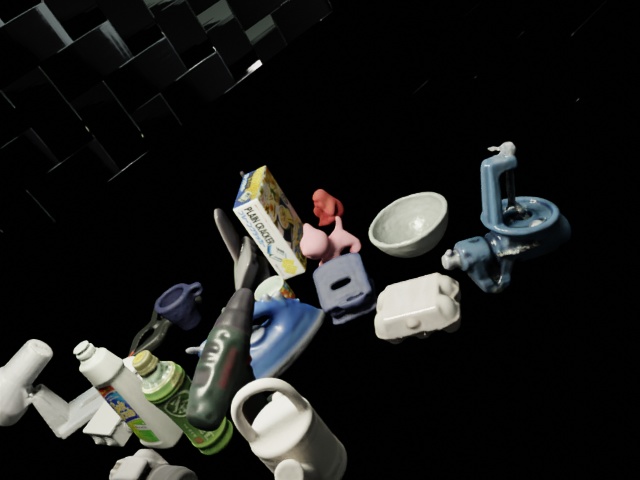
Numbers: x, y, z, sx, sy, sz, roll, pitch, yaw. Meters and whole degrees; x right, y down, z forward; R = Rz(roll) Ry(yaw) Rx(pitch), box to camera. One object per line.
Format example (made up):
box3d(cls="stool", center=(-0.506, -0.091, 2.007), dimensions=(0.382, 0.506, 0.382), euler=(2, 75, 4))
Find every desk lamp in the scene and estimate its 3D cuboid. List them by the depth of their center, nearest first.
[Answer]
box3d(cls="desk lamp", center=(-0.598, 0.324, 1.223), dimensions=(0.203, 0.214, 0.117), euler=(-36, 29, -7))

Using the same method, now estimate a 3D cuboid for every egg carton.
box3d(cls="egg carton", center=(0.163, 0.117, 0.954), dimensions=(0.150, 0.069, 0.107), euler=(-18, 32, 24))

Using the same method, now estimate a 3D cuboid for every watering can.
box3d(cls="watering can", center=(-0.044, 0.268, 0.789), dimensions=(0.101, 0.194, 0.172), euler=(-41, 30, -16))

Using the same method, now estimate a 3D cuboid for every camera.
box3d(cls="camera", center=(-0.269, 0.401, 0.900), dimensions=(0.136, 0.101, 0.143), euler=(-12, 35, 32))

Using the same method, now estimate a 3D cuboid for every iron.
box3d(cls="iron", center=(-0.117, 0.174, 1.062), dimensions=(0.258, 0.142, 0.118), euler=(-41, 30, -16))

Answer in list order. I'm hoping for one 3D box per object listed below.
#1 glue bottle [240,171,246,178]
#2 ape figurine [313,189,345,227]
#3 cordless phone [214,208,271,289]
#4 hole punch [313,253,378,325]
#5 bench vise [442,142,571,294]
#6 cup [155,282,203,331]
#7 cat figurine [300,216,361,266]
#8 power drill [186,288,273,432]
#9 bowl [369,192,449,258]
box3d(cls="glue bottle", center=(-0.164, -0.111, 1.521), dimensions=(0.037, 0.173, 0.078), euler=(-27, 29, 9))
box3d(cls="ape figurine", center=(0.013, -0.083, 1.388), dimensions=(0.076, 0.092, 0.077), euler=(-33, 29, -1))
box3d(cls="cordless phone", center=(-0.198, 0.024, 1.331), dimensions=(0.094, 0.185, 0.147), euler=(-31, 29, 2))
box3d(cls="hole punch", center=(0.050, 0.090, 1.083), dimensions=(0.108, 0.091, 0.101), euler=(-26, 29, 11))
box3d(cls="bench vise", center=(0.286, -0.030, 0.904), dimensions=(0.207, 0.220, 0.121), euler=(-40, 30, -14))
box3d(cls="cup", center=(-0.307, 0.155, 1.326), dimensions=(0.118, 0.095, 0.091), euler=(-32, 29, 1))
box3d(cls="cat figurine", center=(0.011, 0.004, 1.227), dimensions=(0.128, 0.118, 0.067), euler=(-43, 31, -19))
box3d(cls="power drill", center=(-0.117, 0.222, 0.917), dimensions=(0.075, 0.209, 0.230), euler=(-12, 34, 32))
box3d(cls="bowl", center=(0.185, -0.017, 1.135), dimensions=(0.167, 0.075, 0.167), euler=(-24, 30, 15))
